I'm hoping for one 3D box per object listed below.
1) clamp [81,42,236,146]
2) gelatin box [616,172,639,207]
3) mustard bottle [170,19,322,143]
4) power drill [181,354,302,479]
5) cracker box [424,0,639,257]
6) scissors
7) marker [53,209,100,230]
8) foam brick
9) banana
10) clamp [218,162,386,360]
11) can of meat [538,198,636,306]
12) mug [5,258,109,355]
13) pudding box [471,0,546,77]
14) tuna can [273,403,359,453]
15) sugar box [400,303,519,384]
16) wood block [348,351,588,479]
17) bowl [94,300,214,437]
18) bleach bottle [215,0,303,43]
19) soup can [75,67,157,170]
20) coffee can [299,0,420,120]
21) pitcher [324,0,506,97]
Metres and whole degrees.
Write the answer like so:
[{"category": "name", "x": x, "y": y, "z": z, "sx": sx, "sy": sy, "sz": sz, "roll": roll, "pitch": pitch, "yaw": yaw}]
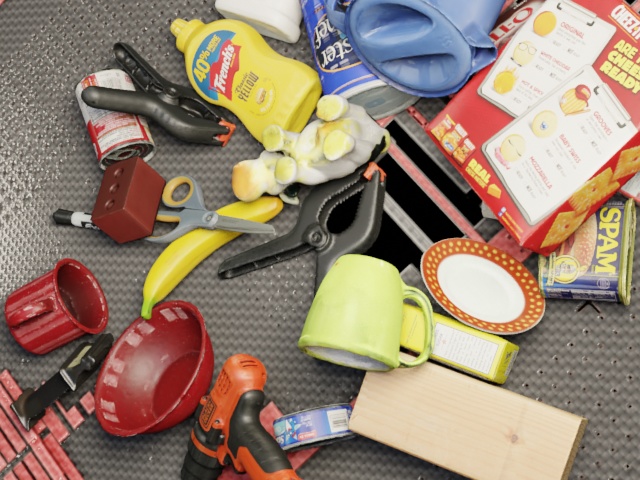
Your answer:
[{"category": "clamp", "x": -0.180, "y": -0.151, "z": 1.189, "sx": 0.171, "sy": 0.120, "sz": 0.039, "roll": 30, "pitch": 134, "yaw": 0}, {"category": "gelatin box", "x": 0.324, "y": -0.071, "z": 1.055, "sx": 0.089, "sy": 0.030, "sz": 0.073, "roll": 32, "pitch": 91, "yaw": 20}, {"category": "mustard bottle", "x": -0.093, "y": -0.190, "z": 1.190, "sx": 0.192, "sy": 0.058, "sz": 0.096, "roll": 38, "pitch": 115, "yaw": 18}, {"category": "power drill", "x": -0.076, "y": 0.237, "z": 1.069, "sx": 0.188, "sy": 0.057, "sz": 0.185, "roll": 53, "pitch": 132, "yaw": 41}, {"category": "cracker box", "x": 0.227, "y": -0.117, "z": 0.989, "sx": 0.214, "sy": 0.072, "sz": 0.164, "roll": -46, "pitch": 58, "yaw": 18}, {"category": "scissors", "x": -0.119, "y": -0.037, "z": 1.168, "sx": 0.202, "sy": 0.016, "sz": 0.096, "roll": -7, "pitch": 56, "yaw": 34}, {"category": "marker", "x": -0.259, "y": -0.021, "z": 1.247, "sx": 0.121, "sy": 0.020, "sz": 0.020, "roll": 8, "pitch": 84, "yaw": 20}, {"category": "foam brick", "x": -0.215, "y": -0.044, "z": 1.198, "sx": 0.053, "sy": 0.051, "sz": 0.078, "roll": -15, "pitch": 50, "yaw": 30}, {"category": "banana", "x": -0.127, "y": 0.009, "z": 1.182, "sx": 0.198, "sy": 0.037, "sz": 0.070, "roll": -41, "pitch": 48, "yaw": 1}, {"category": "clamp", "x": -0.008, "y": 0.001, "z": 1.150, "sx": 0.165, "sy": 0.036, "sz": 0.210, "roll": 30, "pitch": 88, "yaw": 27}, {"category": "can of meat", "x": 0.261, "y": 0.010, "z": 1.042, "sx": 0.084, "sy": 0.057, "sz": 0.102, "roll": 2, "pitch": 69, "yaw": 22}, {"category": "mug", "x": -0.304, "y": 0.080, "z": 1.198, "sx": 0.082, "sy": 0.117, "sz": 0.093, "roll": -27, "pitch": 87, "yaw": 18}, {"category": "pudding box", "x": 0.201, "y": -0.199, "z": 1.088, "sx": 0.113, "sy": 0.039, "sz": 0.090, "roll": -33, "pitch": 33, "yaw": 9}, {"category": "tuna can", "x": -0.005, "y": 0.193, "z": 1.093, "sx": 0.086, "sy": 0.086, "sz": 0.034, "roll": -17, "pitch": 75, "yaw": 15}, {"category": "sugar box", "x": 0.105, "y": 0.093, "z": 1.069, "sx": 0.176, "sy": 0.093, "sz": 0.048, "roll": 22, "pitch": 87, "yaw": 20}, {"category": "wood block", "x": 0.144, "y": 0.181, "z": 1.043, "sx": 0.206, "sy": 0.090, "sz": 0.091, "roll": 19, "pitch": 87, "yaw": 20}, {"category": "bowl", "x": -0.167, "y": 0.147, "z": 1.150, "sx": 0.162, "sy": 0.055, "sz": 0.162, "roll": -26, "pitch": 43, "yaw": 27}, {"category": "bleach bottle", "x": -0.025, "y": -0.355, "z": 1.200, "sx": 0.103, "sy": 0.068, "sz": 0.251, "roll": 22, "pitch": 87, "yaw": 23}, {"category": "soup can", "x": -0.237, "y": -0.139, "z": 1.233, "sx": 0.068, "sy": 0.068, "sz": 0.102, "roll": -25, "pitch": 74, "yaw": 13}, {"category": "coffee can", "x": 0.042, "y": -0.207, "z": 1.132, "sx": 0.103, "sy": 0.102, "sz": 0.140, "roll": -18, "pitch": 76, "yaw": 15}, {"category": "pitcher", "x": 0.124, "y": -0.272, "z": 1.062, "sx": 0.149, "sy": 0.145, "sz": 0.242, "roll": 40, "pitch": 60, "yaw": -16}]
